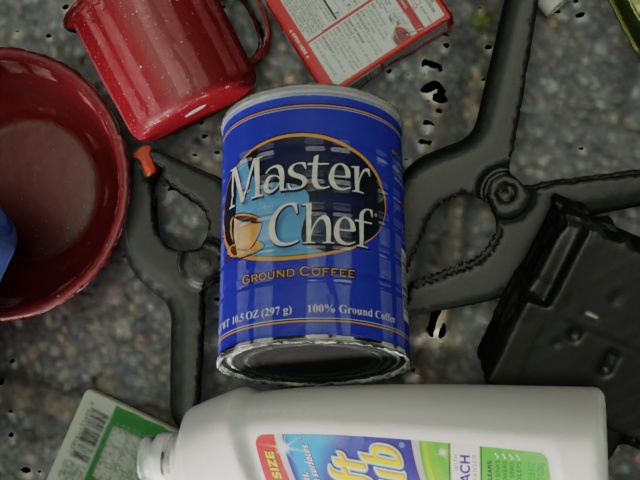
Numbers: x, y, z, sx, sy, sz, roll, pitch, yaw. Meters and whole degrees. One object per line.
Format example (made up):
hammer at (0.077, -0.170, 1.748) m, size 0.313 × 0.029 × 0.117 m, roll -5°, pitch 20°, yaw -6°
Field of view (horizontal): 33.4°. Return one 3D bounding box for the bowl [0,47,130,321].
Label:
bowl at (-0.186, -0.033, 0.649) m, size 0.162 × 0.055 × 0.162 m, roll 0°, pitch 89°, yaw 8°

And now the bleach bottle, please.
bleach bottle at (0.024, 0.128, 0.570) m, size 0.251 × 0.068 × 0.102 m, roll -2°, pitch 105°, yaw 16°

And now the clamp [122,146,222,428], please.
clamp at (-0.073, 0.026, 0.637) m, size 0.120 × 0.039 × 0.171 m, roll -37°, pitch 81°, yaw -14°

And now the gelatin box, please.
gelatin box at (0.024, -0.136, 0.636) m, size 0.089 × 0.030 × 0.073 m, roll -33°, pitch 83°, yaw 6°

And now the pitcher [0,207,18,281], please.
pitcher at (-0.273, 0.069, 0.579) m, size 0.149 × 0.145 × 0.243 m, roll 26°, pitch 99°, yaw -26°

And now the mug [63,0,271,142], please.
mug at (-0.080, -0.115, 0.628) m, size 0.117 × 0.093 × 0.081 m, roll -28°, pitch 90°, yaw -30°

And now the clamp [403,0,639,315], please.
clamp at (0.117, -0.026, 0.617) m, size 0.164 × 0.036 × 0.210 m, roll 39°, pitch 97°, yaw 1°

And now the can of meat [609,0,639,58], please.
can of meat at (0.202, -0.161, 0.599) m, size 0.084 × 0.057 × 0.102 m, roll -26°, pitch 86°, yaw 9°

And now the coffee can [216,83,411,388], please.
coffee can at (-0.004, 0.001, 0.580) m, size 0.103 × 0.103 × 0.140 m, roll -3°, pitch 70°, yaw 8°

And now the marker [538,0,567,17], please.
marker at (0.100, -0.182, 0.631) m, size 0.020 × 0.020 × 0.121 m, roll -42°, pitch 84°, yaw 5°
